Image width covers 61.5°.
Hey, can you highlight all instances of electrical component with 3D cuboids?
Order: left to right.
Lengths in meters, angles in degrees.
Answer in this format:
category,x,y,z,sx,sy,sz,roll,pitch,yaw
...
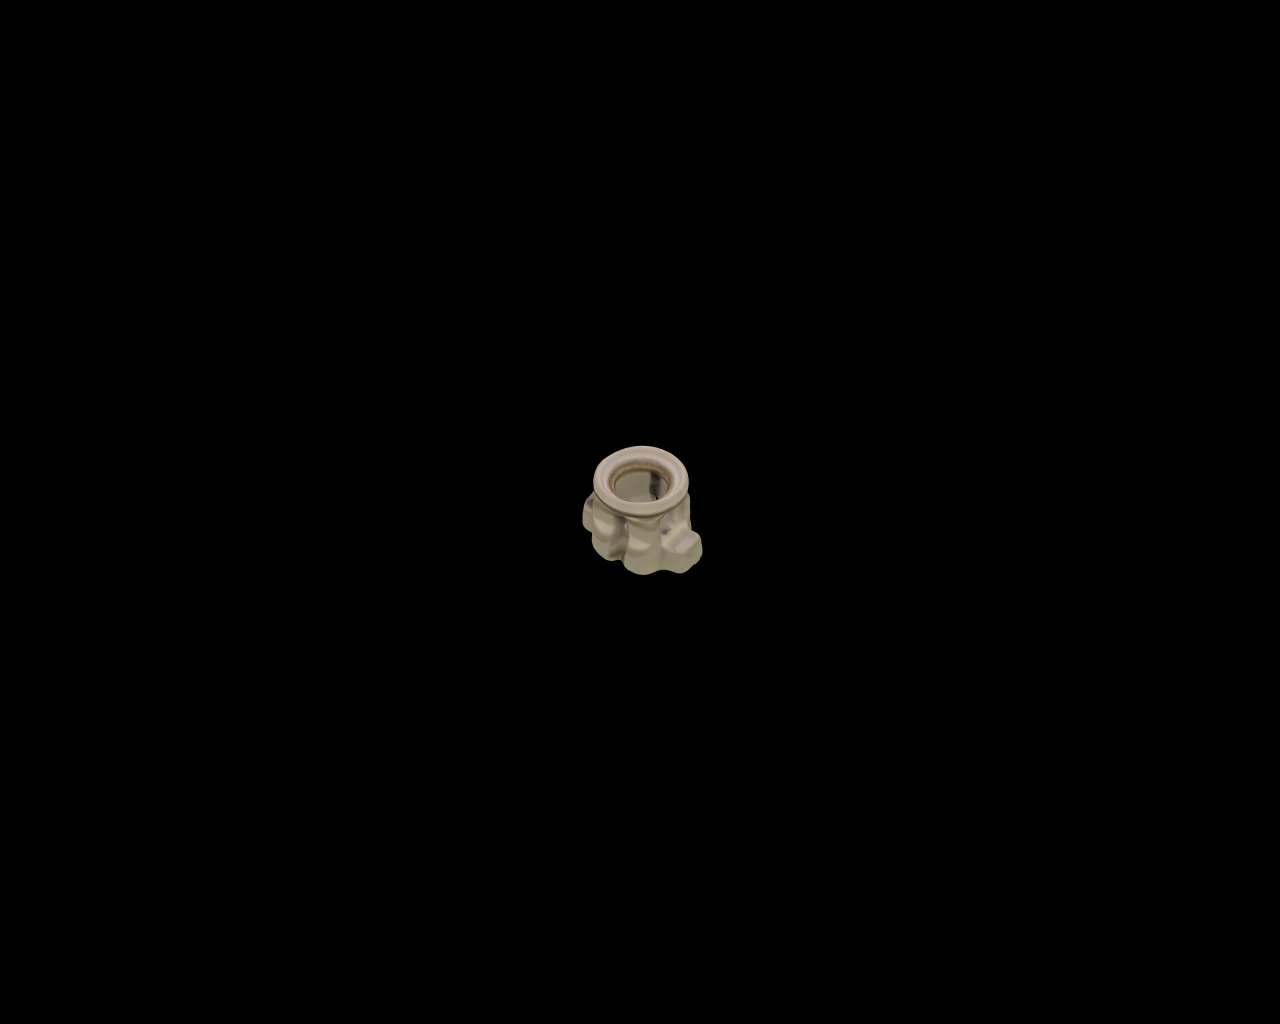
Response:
category,x,y,z,sx,sy,sz,roll,pitch,yaw
electrical component,0.001,-0.003,0.650,0.078,0.056,0.058,27,50,25
